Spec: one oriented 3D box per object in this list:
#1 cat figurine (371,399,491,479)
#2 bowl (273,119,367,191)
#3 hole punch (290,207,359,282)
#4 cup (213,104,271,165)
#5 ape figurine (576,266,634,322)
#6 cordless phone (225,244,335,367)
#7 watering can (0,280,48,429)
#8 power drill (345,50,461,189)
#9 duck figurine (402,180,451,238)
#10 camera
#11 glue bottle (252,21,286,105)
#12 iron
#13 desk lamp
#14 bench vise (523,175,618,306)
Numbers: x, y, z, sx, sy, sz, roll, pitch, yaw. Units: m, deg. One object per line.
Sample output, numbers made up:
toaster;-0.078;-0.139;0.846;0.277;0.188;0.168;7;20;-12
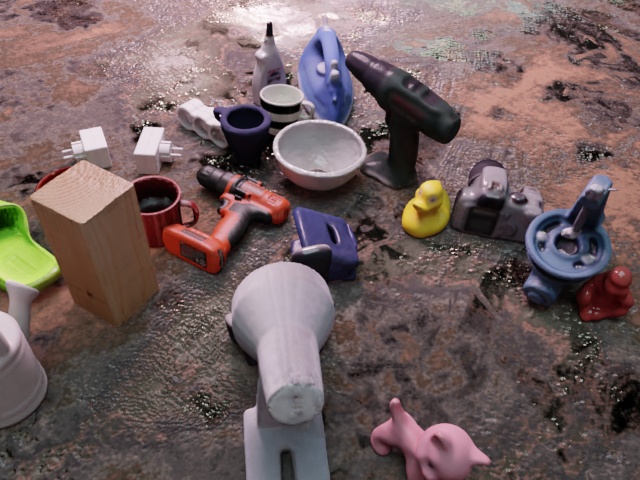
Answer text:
cat figurine;0.124;0.233;0.656;0.067;0.118;0.127;-32;56;-30
bowl;-0.002;-0.141;1.034;0.167;0.075;0.167;3;46;-2
hole punch;0.008;0.003;0.885;0.101;0.091;0.108;-7;47;-11
cup;-0.147;-0.192;1.056;0.117;0.095;0.092;25;49;18
ape figurine;0.431;0.075;0.853;0.077;0.092;0.076;26;50;19
cordless phone;-0.051;0.073;0.748;0.148;0.185;0.094;-13;49;-16
watering can;-0.394;0.123;0.664;0.101;0.194;0.172;-1;46;-6
power drill;0.130;-0.203;1.012;0.229;0.208;0.076;30;51;23
duck figurine;0.186;-0.064;0.969;0.077;0.086;0.105;33;52;24
camera;0.307;-0.082;0.986;0.143;0.101;0.137;12;46;7
glue bottle;-0.104;-0.363;1.170;0.037;0.173;0.078;37;54;27
iron;0.020;-0.349;1.190;0.119;0.141;0.258;-3;47;-8
desk lamp;-0.035;0.162;0.644;0.118;0.214;0.203;-4;47;-8
bench vise;0.380;-0.031;0.861;0.121;0.220;0.207;16;47;11
